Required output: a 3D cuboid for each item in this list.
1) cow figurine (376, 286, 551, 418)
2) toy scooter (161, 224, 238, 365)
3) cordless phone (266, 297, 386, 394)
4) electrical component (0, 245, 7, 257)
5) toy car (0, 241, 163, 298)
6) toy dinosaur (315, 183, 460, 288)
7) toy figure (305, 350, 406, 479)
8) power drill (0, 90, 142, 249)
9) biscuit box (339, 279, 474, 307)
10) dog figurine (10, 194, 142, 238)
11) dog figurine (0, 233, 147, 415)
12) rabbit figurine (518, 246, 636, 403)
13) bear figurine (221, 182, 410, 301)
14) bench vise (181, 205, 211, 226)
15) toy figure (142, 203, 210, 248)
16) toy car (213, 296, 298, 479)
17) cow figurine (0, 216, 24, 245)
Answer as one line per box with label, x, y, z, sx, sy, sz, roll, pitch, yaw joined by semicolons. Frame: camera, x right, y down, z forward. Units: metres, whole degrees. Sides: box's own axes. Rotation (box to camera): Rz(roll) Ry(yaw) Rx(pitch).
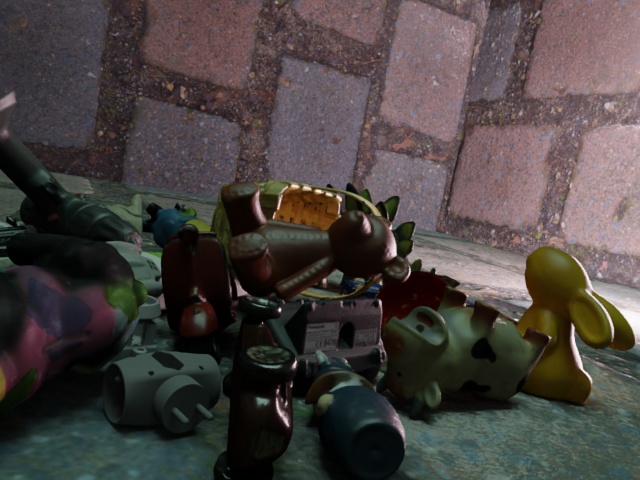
cow figurine;0.137;0.118;0.546;0.195;0.127;0.086;23;-1;-35
toy scooter;-0.126;0.044;0.559;0.075;0.135;0.184;-7;10;-8
cordless phone;-0.034;0.101;0.587;0.146;0.088;0.184;3;-1;-42
electrical component;-0.323;0.045;0.592;0.115;0.058;0.134;2;11;-42
toy car;-0.243;0.045;0.519;0.201;0.056;0.073;-13;58;-50
toy dinosaur;0.056;-0.001;0.987;0.105;0.198;0.472;9;8;-46
toy figure;0.020;0.131;0.421;0.058;0.064;0.154;-29;8;-8
power drill;-0.324;-0.070;0.635;0.232;0.086;0.207;7;-37;44
biscuit box;0.130;0.105;0.792;0.203;0.059;0.063;9;8;-10
dog figurine;-0.362;-0.006;0.790;0.190;0.121;0.172;1;-8;-22
dog figurine;-0.200;0.073;0.344;0.191;0.108;0.219;-2;16;-26
rabbit figurine;0.275;0.096;0.641;0.122;0.173;0.163;11;1;-37
bear figurine;-0.001;0.000;0.608;0.196;0.131;0.120;-10;50;-1
bench vise;-0.118;0.009;0.973;0.223;0.128;0.241;-3;11;-43
toy figure;-0.209;-0.002;0.889;0.180;0.082;0.089;28;27;23
toy car;-0.046;0.104;0.410;0.053;0.089;0.202;9;6;-8
cow figurine;-0.417;0.006;0.716;0.098;0.068;0.168;13;8;-35
